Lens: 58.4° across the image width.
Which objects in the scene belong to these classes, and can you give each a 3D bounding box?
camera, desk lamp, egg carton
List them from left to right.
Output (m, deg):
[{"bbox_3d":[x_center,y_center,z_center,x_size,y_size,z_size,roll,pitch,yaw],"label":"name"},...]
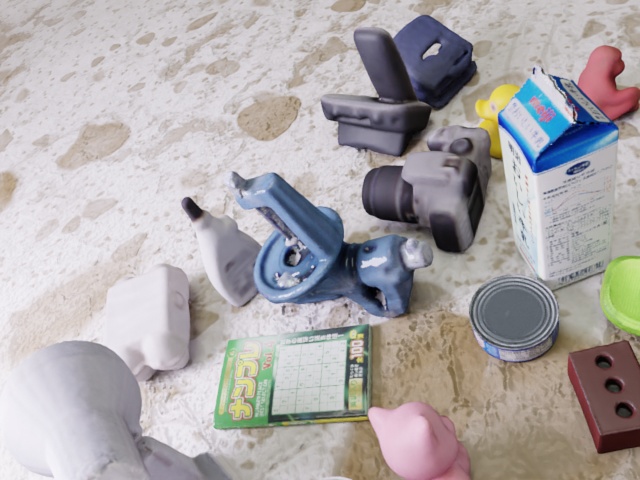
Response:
[{"bbox_3d":[-0.168,0.205,0.515,0.202,0.214,0.118,30,70,38],"label":"desk lamp"},{"bbox_3d":[-0.211,0.101,0.716,0.107,0.070,0.150,-21,48,7],"label":"egg carton"},{"bbox_3d":[0.125,-0.073,0.686,0.136,0.101,0.143,7,57,28],"label":"camera"}]

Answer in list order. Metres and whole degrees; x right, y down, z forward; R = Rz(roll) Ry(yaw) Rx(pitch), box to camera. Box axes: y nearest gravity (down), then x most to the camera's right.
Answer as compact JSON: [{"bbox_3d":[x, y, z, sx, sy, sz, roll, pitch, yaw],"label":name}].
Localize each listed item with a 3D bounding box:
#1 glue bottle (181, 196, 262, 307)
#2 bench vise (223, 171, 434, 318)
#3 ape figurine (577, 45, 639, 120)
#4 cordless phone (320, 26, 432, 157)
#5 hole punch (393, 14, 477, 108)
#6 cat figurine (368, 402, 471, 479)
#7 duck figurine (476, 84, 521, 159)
[{"bbox_3d":[-0.116,0.007,0.679,0.078,0.174,0.037,-45,49,-14],"label":"glue bottle"},{"bbox_3d":[0.005,-0.007,0.605,0.207,0.220,0.121,-16,49,12],"label":"bench vise"},{"bbox_3d":[0.344,-0.193,0.692,0.076,0.092,0.077,-17,49,11],"label":"ape figurine"},{"bbox_3d":[0.061,-0.212,0.768,0.147,0.185,0.094,12,59,31],"label":"cordless phone"},{"bbox_3d":[0.162,-0.262,0.829,0.100,0.091,0.109,29,69,38],"label":"hole punch"},{"bbox_3d":[0.096,0.190,0.476,0.067,0.118,0.127,-33,48,-3],"label":"cat figurine"},{"bbox_3d":[0.241,-0.153,0.710,0.104,0.086,0.077,7,57,28],"label":"duck figurine"}]
